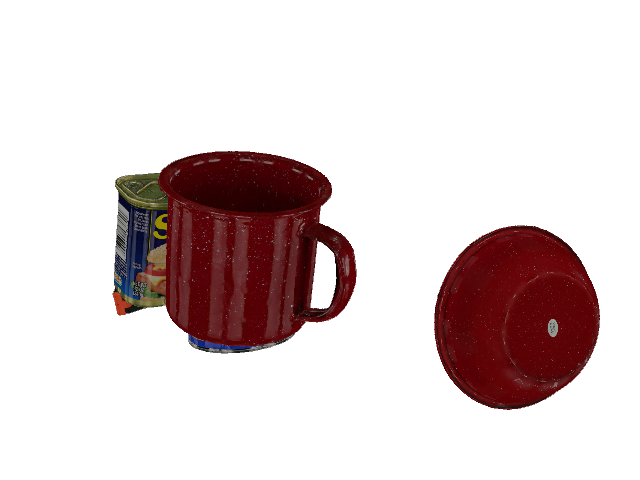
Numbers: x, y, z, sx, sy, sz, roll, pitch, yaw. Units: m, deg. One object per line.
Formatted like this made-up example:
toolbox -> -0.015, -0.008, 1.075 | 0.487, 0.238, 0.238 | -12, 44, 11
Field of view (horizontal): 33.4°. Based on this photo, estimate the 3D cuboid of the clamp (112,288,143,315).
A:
clamp -> -0.161, 0.032, 1.201 | 0.120, 0.039, 0.171 | -2, 29, 30

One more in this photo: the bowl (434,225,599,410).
bowl -> 0.179, 0.069, 0.902 | 0.161, 0.162, 0.055 | 0, 5, -22

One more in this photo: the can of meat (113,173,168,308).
can of meat -> -0.101, -0.002, 0.789 | 0.101, 0.084, 0.058 | -6, 26, -30

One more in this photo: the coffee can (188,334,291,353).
coffee can -> -0.079, 0.021, 0.984 | 0.103, 0.140, 0.103 | -5, 14, 1

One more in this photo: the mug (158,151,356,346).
mug -> -0.033, 0.008, 0.580 | 0.117, 0.081, 0.093 | 17, 27, 25
